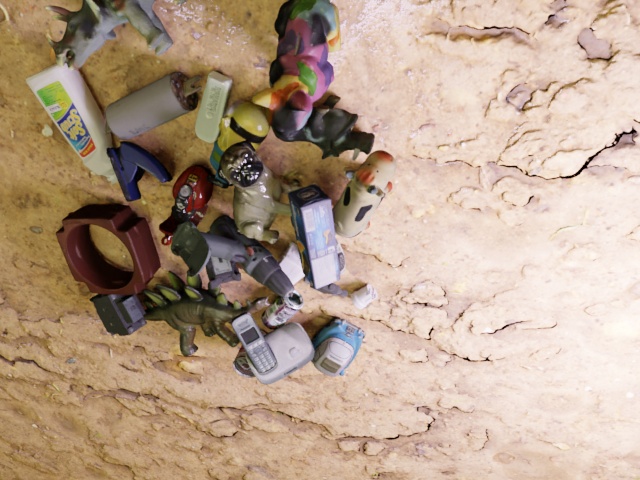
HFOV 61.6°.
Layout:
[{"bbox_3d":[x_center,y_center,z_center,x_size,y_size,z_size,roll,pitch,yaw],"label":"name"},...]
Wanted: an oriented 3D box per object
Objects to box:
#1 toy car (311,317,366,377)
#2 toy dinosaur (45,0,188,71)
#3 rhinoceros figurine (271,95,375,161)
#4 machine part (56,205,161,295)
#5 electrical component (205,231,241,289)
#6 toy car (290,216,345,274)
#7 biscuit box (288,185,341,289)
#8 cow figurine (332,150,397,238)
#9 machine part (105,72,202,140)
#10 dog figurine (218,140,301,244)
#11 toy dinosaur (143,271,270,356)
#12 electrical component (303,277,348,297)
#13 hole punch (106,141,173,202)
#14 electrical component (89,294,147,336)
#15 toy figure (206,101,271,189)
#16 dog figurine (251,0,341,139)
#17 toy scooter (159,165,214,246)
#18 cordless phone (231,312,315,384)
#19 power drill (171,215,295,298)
[{"bbox_3d":[0.035,0.261,1.243,0.109,0.103,0.161,31,128,-7],"label":"toy car"},{"bbox_3d":[-0.287,-0.435,0.866,0.192,0.131,0.405,42,118,-14],"label":"toy dinosaur"},{"bbox_3d":[0.004,-0.197,0.962,0.190,0.073,0.112,12,124,8],"label":"rhinoceros figurine"},{"bbox_3d":[-0.481,0.022,1.231,0.202,0.087,0.200,0,118,19],"label":"machine part"},{"bbox_3d":[-0.222,0.039,1.180,0.075,0.119,0.047,-18,161,-14],"label":"electrical component"},{"bbox_3d":[-0.002,-0.003,1.106,0.074,0.056,0.201,-8,122,18],"label":"toy car"},{"bbox_3d":[-0.009,-0.004,1.008,0.059,0.063,0.202,-21,130,-16],"label":"biscuit box"},{"bbox_3d":[0.075,-0.082,0.979,0.085,0.127,0.194,39,129,10],"label":"cow figurine"},{"bbox_3d":[-0.319,-0.251,1.015,0.243,0.079,0.079,-16,117,24],"label":"machine part"},{"bbox_3d":[-0.143,-0.087,1.006,0.172,0.121,0.190,-42,134,17],"label":"dog figurine"},{"bbox_3d":[-0.318,0.168,1.286,0.472,0.105,0.198,-14,110,30],"label":"toy dinosaur"},{"bbox_3d":[0.011,0.101,1.167,0.094,0.021,0.063,27,165,-24],"label":"electrical component"},{"bbox_3d":[-0.359,-0.145,1.072,0.092,0.142,0.115,-22,100,-1],"label":"hole punch"},{"bbox_3d":[-0.486,0.172,1.305,0.134,0.058,0.114,-15,107,41],"label":"electrical component"},{"bbox_3d":[-0.154,-0.179,1.017,0.089,0.082,0.180,18,122,-11],"label":"toy figure"},{"bbox_3d":[-0.036,-0.269,0.838,0.109,0.219,0.191,11,126,4],"label":"dog figurine"},{"bbox_3d":[-0.279,-0.060,1.097,0.075,0.135,0.183,25,125,0],"label":"toy scooter"},{"bbox_3d":[-0.108,0.215,1.194,0.147,0.089,0.184,-29,118,-8],"label":"cordless phone"},{"bbox_3d":[-0.174,0.031,1.060,0.232,0.207,0.086,46,116,29],"label":"power drill"}]
